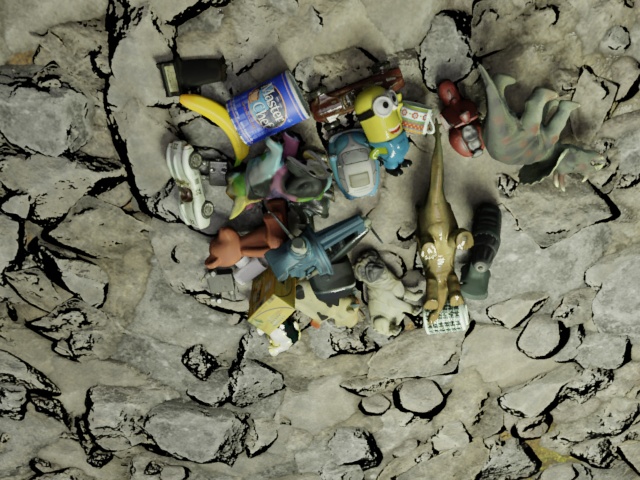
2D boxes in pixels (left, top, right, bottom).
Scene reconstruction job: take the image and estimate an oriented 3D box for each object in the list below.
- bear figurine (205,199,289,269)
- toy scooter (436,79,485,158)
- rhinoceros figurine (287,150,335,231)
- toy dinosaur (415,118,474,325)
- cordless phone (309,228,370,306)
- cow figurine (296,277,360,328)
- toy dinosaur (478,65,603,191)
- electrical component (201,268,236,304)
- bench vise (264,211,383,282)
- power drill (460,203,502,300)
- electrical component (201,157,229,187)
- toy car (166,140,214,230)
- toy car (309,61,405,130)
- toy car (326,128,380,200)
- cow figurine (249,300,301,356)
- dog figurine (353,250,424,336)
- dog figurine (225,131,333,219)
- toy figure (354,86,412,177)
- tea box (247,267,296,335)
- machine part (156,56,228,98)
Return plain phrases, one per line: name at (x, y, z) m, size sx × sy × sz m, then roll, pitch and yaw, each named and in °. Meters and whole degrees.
bear figurine at (-0.169, -0.010, 1.212) m, size 0.196 × 0.120 × 0.131 m, roll -4°, pitch 115°, yaw 6°
toy scooter at (0.295, -0.235, 1.098) m, size 0.075 × 0.135 × 0.183 m, roll -27°, pitch 117°, yaw 11°
rhinoceros figurine at (-0.023, -0.104, 1.189) m, size 0.112 × 0.073 × 0.190 m, roll -5°, pitch 118°, yaw -1°
toy dinosaur at (0.256, -0.018, 1.176) m, size 0.105 × 0.199 × 0.470 m, roll -1°, pitch 118°, yaw -1°
cordless phone at (0.058, 0.047, 1.231) m, size 0.088 × 0.147 × 0.184 m, roll 32°, pitch 114°, yaw -27°
cow figurine at (0.013, 0.153, 1.326) m, size 0.195 × 0.085 × 0.127 m, roll 33°, pitch 118°, yaw -17°
toy dinosaur at (0.399, -0.209, 1.069) m, size 0.405 × 0.131 × 0.192 m, roll 8°, pitch 108°, yaw -33°
electrical component at (-0.247, 0.108, 1.309) m, size 0.078 × 0.045 × 0.102 m, roll 1°, pitch 118°, yaw -1°
bench vise at (0.003, 0.005, 1.133) m, size 0.241 × 0.129 × 0.223 m, roll -28°, pitch 155°, yaw -8°
power drill at (0.359, 0.043, 1.216) m, size 0.086 × 0.232 × 0.207 m, roll 7°, pitch 135°, yaw 18°
electrical component at (-0.223, -0.151, 1.184) m, size 0.094 × 0.021 × 0.063 m, roll 5°, pitch 117°, yaw -3°
toy car at (-0.283, -0.119, 1.163) m, size 0.074 × 0.056 × 0.201 m, roll 16°, pitch 127°, yaw 37°
toy car at (0.075, -0.296, 1.104) m, size 0.202 × 0.053 × 0.089 m, roll -19°, pitch 114°, yaw 9°
toy car at (0.076, -0.151, 1.153) m, size 0.109 × 0.103 × 0.161 m, roll -10°, pitch 116°, yaw 4°
cow figurine at (-0.113, 0.205, 1.354) m, size 0.098 × 0.068 × 0.167 m, roll -22°, pitch 120°, yaw 3°
dog figurine at (0.135, 0.132, 1.321) m, size 0.190 × 0.121 × 0.172 m, roll 38°, pitch 108°, yaw -5°
dog figurine at (-0.102, -0.110, 1.120) m, size 0.191 × 0.108 × 0.219 m, roll 43°, pitch 124°, yaw 1°
toy figure at (0.126, -0.216, 1.072) m, size 0.089 × 0.082 × 0.179 m, roll -4°, pitch 125°, yaw 27°
tea box at (-0.111, 0.127, 1.255) m, size 0.068 × 0.170 × 0.098 m, roll 38°, pitch 112°, yaw -19°
machine part at (-0.253, -0.331, 1.079) m, size 0.139 × 0.039 × 0.084 m, roll -10°, pitch 110°, yaw 5°
